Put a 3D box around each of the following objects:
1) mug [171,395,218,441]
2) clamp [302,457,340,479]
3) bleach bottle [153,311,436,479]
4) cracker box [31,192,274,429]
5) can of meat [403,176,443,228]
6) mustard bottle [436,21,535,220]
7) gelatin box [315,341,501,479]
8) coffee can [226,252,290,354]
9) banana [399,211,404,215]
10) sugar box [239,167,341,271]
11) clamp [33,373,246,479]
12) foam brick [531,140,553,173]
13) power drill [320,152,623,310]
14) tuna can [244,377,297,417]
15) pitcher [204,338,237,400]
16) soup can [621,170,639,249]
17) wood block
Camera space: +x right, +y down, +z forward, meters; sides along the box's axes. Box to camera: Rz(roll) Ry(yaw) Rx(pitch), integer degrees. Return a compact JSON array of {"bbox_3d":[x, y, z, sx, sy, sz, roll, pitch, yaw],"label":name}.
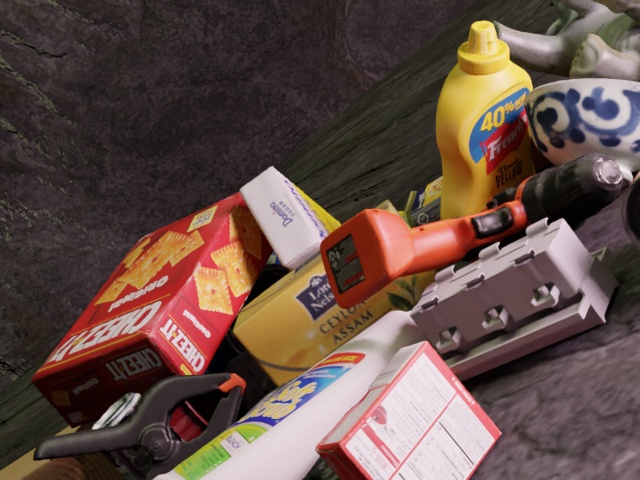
[{"bbox_3d":[-0.136,0.175,0.991,0.081,0.093,0.117,-43,-12,4],"label":"mug"},{"bbox_3d":[0.006,0.158,0.668,0.209,0.036,0.165,-44,11,-32],"label":"clamp"},{"bbox_3d":[-0.004,0.128,0.772,0.250,0.068,0.103,-39,10,-14],"label":"bleach bottle"},{"bbox_3d":[-0.148,0.061,0.989,0.164,0.072,0.213,-23,24,35],"label":"cracker box"},{"bbox_3d":[0.133,-0.035,1.034,0.084,0.057,0.102,-33,10,20],"label":"can of meat"},{"bbox_3d":[0.139,-0.092,0.892,0.096,0.191,0.058,-31,41,-28],"label":"mustard bottle"},{"bbox_3d":[0.051,0.114,0.600,0.089,0.073,0.030,-45,10,-31],"label":"gelatin box"},{"bbox_3d":[-0.045,0.062,1.104,0.103,0.103,0.140,-37,10,7],"label":"coffee can"},{"bbox_3d":[0.080,0.010,1.071,0.070,0.037,0.197,-29,14,12],"label":"banana"},{"bbox_3d":[-0.006,0.001,1.025,0.048,0.093,0.176,-34,-25,6],"label":"sugar box"},{"bbox_3d":[-0.136,0.156,0.833,0.171,0.120,0.039,-48,-2,-10],"label":"clamp"},{"bbox_3d":[0.226,-0.111,1.056,0.053,0.051,0.078,-30,12,38],"label":"foam brick"},{"bbox_3d":[0.107,-0.006,0.785,0.187,0.057,0.185,-11,-14,-26],"label":"power drill"},{"bbox_3d":[-0.030,0.148,0.855,0.086,0.033,0.086,-38,9,7],"label":"tuna can"},{"bbox_3d":[-0.149,0.114,1.159,0.145,0.149,0.242,-23,17,14],"label":"pitcher"},{"bbox_3d":[0.230,-0.038,0.654,0.069,0.068,0.102,-30,12,40],"label":"soup can"},{"bbox_3d":[-0.282,0.267,1.071,0.206,0.090,0.090,-34,10,29],"label":"wood block"}]
